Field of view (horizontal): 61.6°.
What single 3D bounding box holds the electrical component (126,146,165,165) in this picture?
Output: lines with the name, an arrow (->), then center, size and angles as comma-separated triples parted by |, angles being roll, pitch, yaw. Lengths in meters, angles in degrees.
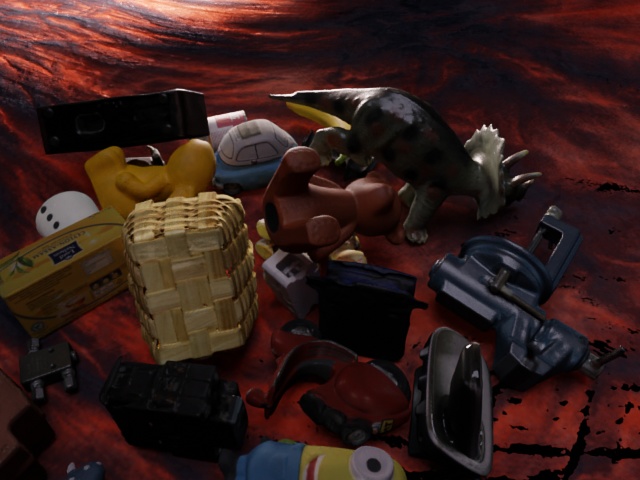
electrical component -> -0.311, -0.120, 0.891 | 0.102, 0.045, 0.078 | 2, 45, 4

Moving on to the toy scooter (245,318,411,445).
toy scooter -> 0.000, 0.160, 0.577 | 0.184, 0.075, 0.135 | 27, 32, 26

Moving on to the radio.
radio -> -0.298, -0.179, 0.822 | 0.230, 0.073, 0.131 | -7, 10, 5

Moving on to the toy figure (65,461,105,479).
toy figure -> -0.268, 0.275, 0.504 | 0.064, 0.057, 0.154 | 35, 51, 23

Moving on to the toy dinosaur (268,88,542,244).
toy dinosaur -> 0.121, -0.138, 0.757 | 0.405, 0.192, 0.131 | 35, 38, -6

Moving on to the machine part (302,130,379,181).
machine part -> 0.031, -0.142, 0.909 | 0.139, 0.039, 0.084 | 22, 55, 19

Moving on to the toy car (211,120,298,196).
toy car -> -0.105, -0.142, 0.869 | 0.162, 0.102, 0.109 | -11, 46, -12

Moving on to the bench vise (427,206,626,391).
bench vise -> 0.263, 0.053, 0.658 | 0.224, 0.128, 0.240 | 28, 60, 27

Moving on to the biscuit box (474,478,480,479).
biscuit box -> 0.076, 0.293, 0.472 | 0.203, 0.062, 0.059 | -22, 49, -19

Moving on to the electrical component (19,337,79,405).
electrical component -> -0.326, 0.150, 0.648 | 0.063, 0.021, 0.094 | -20, 47, -17

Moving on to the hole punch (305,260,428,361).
hole punch -> 0.060, 0.071, 0.656 | 0.142, 0.115, 0.092 | 13, 40, 13

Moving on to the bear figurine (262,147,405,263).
bear figurine -> 0.035, -0.041, 0.651 | 0.196, 0.132, 0.120 | -7, 77, -26

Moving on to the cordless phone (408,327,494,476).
cordless phone -> 0.138, 0.135, 0.538 | 0.089, 0.184, 0.147 | 5, 47, 12

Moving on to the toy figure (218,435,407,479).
toy figure -> -0.006, 0.234, 0.519 | 0.180, 0.089, 0.082 | -3, 77, 12

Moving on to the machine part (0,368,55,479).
machine part -> -0.398, 0.219, 0.542 | 0.201, 0.087, 0.201 | 28, 52, 25

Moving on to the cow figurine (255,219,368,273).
cow figurine -> -0.001, 0.000, 0.756 | 0.168, 0.068, 0.098 | 20, 44, 19

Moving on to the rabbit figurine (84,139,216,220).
rabbit figurine -> -0.228, -0.080, 0.781 | 0.173, 0.121, 0.162 | -26, 69, 0

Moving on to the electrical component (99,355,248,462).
electrical component -> -0.143, 0.176, 0.554 | 0.134, 0.114, 0.058 | 5, 48, 8

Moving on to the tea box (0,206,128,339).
tea box -> -0.322, 0.041, 0.702 | 0.170, 0.098, 0.068 | -31, 52, -27
